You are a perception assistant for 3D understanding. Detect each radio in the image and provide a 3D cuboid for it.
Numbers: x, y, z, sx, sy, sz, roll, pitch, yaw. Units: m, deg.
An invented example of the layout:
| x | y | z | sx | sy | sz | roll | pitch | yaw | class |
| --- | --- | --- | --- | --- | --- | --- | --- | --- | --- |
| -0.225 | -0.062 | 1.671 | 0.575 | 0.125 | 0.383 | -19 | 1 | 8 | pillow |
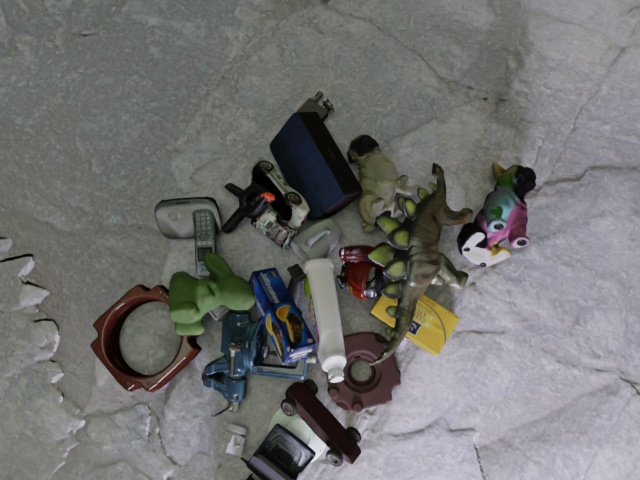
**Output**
| x | y | z | sx | sy | sz | roll | pitch | yaw | class |
| --- | --- | --- | --- | --- | --- | --- | --- | --- | --- |
| -0.015 | -0.164 | 1.221 | 0.073 | 0.131 | 0.229 | -14 | 71 | -46 | radio |

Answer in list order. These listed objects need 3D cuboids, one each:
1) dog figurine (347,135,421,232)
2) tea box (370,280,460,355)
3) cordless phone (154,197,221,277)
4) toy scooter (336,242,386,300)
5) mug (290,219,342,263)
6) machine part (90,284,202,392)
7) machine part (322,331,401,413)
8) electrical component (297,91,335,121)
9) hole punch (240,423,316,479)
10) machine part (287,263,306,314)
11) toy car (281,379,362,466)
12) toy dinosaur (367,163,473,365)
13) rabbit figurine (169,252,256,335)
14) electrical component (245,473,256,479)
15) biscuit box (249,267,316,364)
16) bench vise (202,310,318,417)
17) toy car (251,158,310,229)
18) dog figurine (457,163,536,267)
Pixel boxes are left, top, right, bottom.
| x | y | z | sx | sy | sz | roll | pitch | yaw | class |
| --- | --- | --- | --- | --- | --- | --- | --- | --- | --- |
| 0.110 | -0.133 | 1.240 | 0.172 | 0.121 | 0.191 | -45 | 59 | 2 | dog figurine |
| 0.204 | 0.165 | 1.172 | 0.170 | 0.068 | 0.098 | 31 | 80 | 8 | tea box |
| -0.298 | -0.003 | 1.230 | 0.147 | 0.088 | 0.184 | -4 | 82 | 2 | cordless phone |
| 0.089 | 0.059 | 1.179 | 0.135 | 0.075 | 0.184 | 9 | 37 | 22 | toy scooter |
| -0.002 | -0.004 | 1.205 | 0.107 | 0.109 | 0.081 | -41 | 74 | -19 | mug |
| -0.378 | 0.214 | 1.184 | 0.201 | 0.087 | 0.201 | -43 | 78 | -7 | machine part |
| 0.089 | 0.282 | 1.160 | 0.179 | 0.056 | 0.179 | 0 | 77 | 2 | machine part |
| -0.012 | -0.306 | 1.297 | 0.102 | 0.045 | 0.078 | -42 | 81 | -6 | electrical component |
| -0.082 | 0.456 | 1.112 | 0.142 | 0.115 | 0.092 | 34 | 49 | 4 | hole punch |
| -0.062 | 0.120 | 1.165 | 0.039 | 0.138 | 0.084 | -5 | 34 | -30 | machine part |
| 0.003 | 0.385 | 1.131 | 0.202 | 0.089 | 0.053 | 46 | 128 | 9 | toy car |
| 0.199 | 0.038 | 1.107 | 0.198 | 0.105 | 0.471 | 20 | 67 | -20 | toy dinosaur |
| -0.222 | 0.114 | 1.127 | 0.170 | 0.121 | 0.159 | -6 | 49 | -7 | rabbit figurine |
| -0.125 | 0.565 | 1.095 | 0.134 | 0.058 | 0.115 | 33 | 101 | 11 | electrical component |
| -0.084 | 0.153 | 1.117 | 0.063 | 0.059 | 0.203 | -9 | 54 | -34 | biscuit box |
| -0.127 | 0.263 | 1.145 | 0.241 | 0.128 | 0.223 | 4 | 80 | 9 | bench vise |
| -0.097 | -0.107 | 1.226 | 0.056 | 0.073 | 0.202 | -14 | 53 | -39 | toy car |
| 0.396 | -0.069 | 1.197 | 0.108 | 0.191 | 0.219 | 30 | 50 | -14 | dog figurine |
